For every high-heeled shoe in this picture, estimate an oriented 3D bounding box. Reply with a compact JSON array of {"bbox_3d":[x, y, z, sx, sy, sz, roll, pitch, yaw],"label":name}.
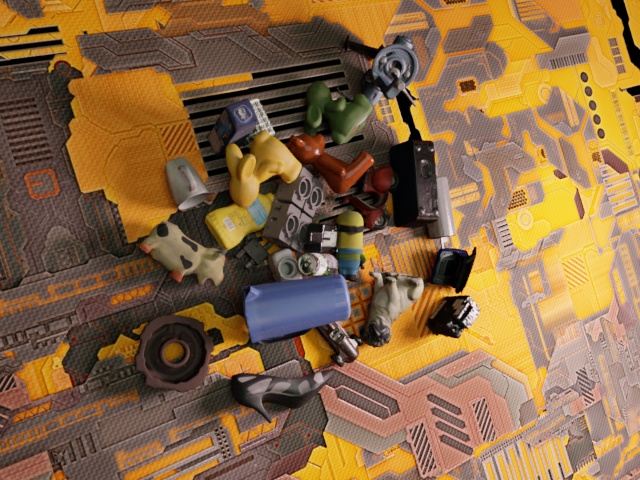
[{"bbox_3d":[-0.091,0.338,1.299,0.249,0.086,0.145,-24,62,-41],"label":"high-heeled shoe"}]

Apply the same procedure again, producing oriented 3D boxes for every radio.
[{"bbox_3d":[0.254,-0.152,1.452,0.073,0.131,0.229,-2,85,-22],"label":"radio"}]

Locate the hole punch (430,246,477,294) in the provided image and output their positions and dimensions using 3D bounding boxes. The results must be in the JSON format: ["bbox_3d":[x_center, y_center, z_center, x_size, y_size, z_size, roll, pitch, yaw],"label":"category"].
[{"bbox_3d":[0.372,0.080,1.494,0.115,0.092,0.142,-8,112,-60],"label":"hole punch"}]

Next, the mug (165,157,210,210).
[{"bbox_3d":[-0.312,-0.137,1.227,0.081,0.109,0.107,-28,82,-17],"label":"mug"}]

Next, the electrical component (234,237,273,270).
[{"bbox_3d":[-0.160,0.026,1.314,0.094,0.021,0.063,-44,101,-21],"label":"electrical component"}]

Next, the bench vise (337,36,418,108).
[{"bbox_3d":[0.170,-0.410,1.384,0.128,0.241,0.223,35,113,-24],"label":"bench vise"}]

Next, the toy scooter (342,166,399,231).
[{"bbox_3d":[0.131,-0.124,1.430,0.135,0.075,0.184,18,81,-17],"label":"toy scooter"}]

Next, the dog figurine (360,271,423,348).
[{"bbox_3d":[0.196,0.185,1.419,0.172,0.121,0.190,5,96,-20],"label":"dog figurine"}]

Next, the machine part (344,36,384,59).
[{"bbox_3d":[0.133,-0.521,1.478,0.139,0.084,0.039,14,92,-11],"label":"machine part"}]

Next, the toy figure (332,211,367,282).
[{"bbox_3d":[0.077,0.016,1.379,0.082,0.089,0.180,6,83,-21],"label":"toy figure"}]

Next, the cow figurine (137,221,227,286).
[{"bbox_3d":[-0.301,0.034,1.223,0.195,0.085,0.127,43,76,-12],"label":"cow figurine"}]

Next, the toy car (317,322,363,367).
[{"bbox_3d":[0.029,0.228,1.357,0.089,0.053,0.202,-41,101,-19],"label":"toy car"}]

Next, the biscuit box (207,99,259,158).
[{"bbox_3d":[-0.201,-0.253,1.230,0.063,0.203,0.059,-27,93,-25],"label":"biscuit box"}]

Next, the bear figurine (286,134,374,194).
[{"bbox_3d":[0.017,-0.212,1.352,0.196,0.120,0.132,44,78,-1],"label":"bear figurine"}]

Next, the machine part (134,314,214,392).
[{"bbox_3d":[-0.326,0.250,1.199,0.179,0.056,0.179,3,82,-22],"label":"machine part"}]

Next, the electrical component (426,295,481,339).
[{"bbox_3d":[0.367,0.207,1.458,0.058,0.134,0.115,46,71,-12],"label":"electrical component"}]

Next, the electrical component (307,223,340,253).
[{"bbox_3d":[-0.003,-0.004,1.319,0.119,0.048,0.074,-3,99,-51],"label":"electrical component"}]

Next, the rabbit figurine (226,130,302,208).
[{"bbox_3d":[-0.147,-0.156,1.240,0.173,0.122,0.162,-53,149,-7],"label":"rabbit figurine"}]

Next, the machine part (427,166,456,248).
[{"bbox_3d":[0.331,-0.089,1.508,0.079,0.079,0.243,-7,88,-24],"label":"machine part"}]

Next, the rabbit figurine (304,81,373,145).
[{"bbox_3d":[0.023,-0.331,1.403,0.170,0.121,0.159,43,76,6],"label":"rabbit figurine"}]
